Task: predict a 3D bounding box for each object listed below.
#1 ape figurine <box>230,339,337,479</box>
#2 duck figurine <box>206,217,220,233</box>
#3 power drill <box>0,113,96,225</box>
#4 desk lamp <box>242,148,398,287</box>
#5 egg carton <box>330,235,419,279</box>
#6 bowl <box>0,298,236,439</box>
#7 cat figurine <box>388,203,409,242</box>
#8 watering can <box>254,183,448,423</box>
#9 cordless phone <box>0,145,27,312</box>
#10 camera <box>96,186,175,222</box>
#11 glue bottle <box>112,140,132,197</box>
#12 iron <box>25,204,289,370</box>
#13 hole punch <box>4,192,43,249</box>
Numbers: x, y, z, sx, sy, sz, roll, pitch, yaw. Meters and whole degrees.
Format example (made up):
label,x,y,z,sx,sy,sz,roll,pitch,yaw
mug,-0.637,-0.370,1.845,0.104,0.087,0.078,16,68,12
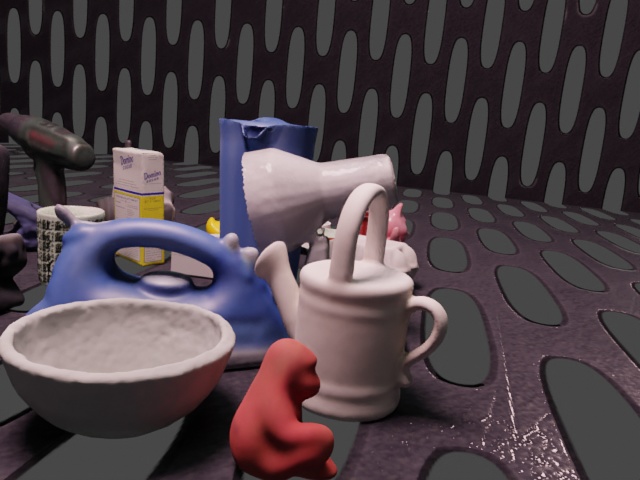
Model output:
label,x,y,z,sx,sy,sz,roll,pitch,yaw
ape figurine,-0.023,0.114,0.398,0.076,0.092,0.077,4,11,-7
duck figurine,-0.171,-0.041,1.132,0.105,0.086,0.077,3,11,-14
power drill,-0.521,-0.126,1.073,0.228,0.208,0.076,10,12,24
desk lamp,0.006,0.002,0.664,0.203,0.213,0.118,5,11,0
egg carton,0.077,0.035,0.908,0.150,0.069,0.107,10,12,23
bowl,-0.151,0.103,0.439,0.167,0.075,0.167,5,11,-1
cat figurine,0.128,-0.008,1.025,0.067,0.118,0.128,6,11,2
watering can,0.023,0.046,0.501,0.172,0.194,0.101,6,11,4
cordless phone,-0.387,-0.011,0.612,0.094,0.185,0.148,7,11,7
camera,-0.354,-0.058,1.092,0.137,0.101,0.142,-1,13,-29
glue bottle,-0.407,-0.124,1.213,0.077,0.173,0.037,14,14,38
iron,-0.144,0.044,0.568,0.258,0.141,0.118,4,11,-6
hole punch,-0.476,-0.035,0.937,0.101,0.091,0.108,-1,13,-29
